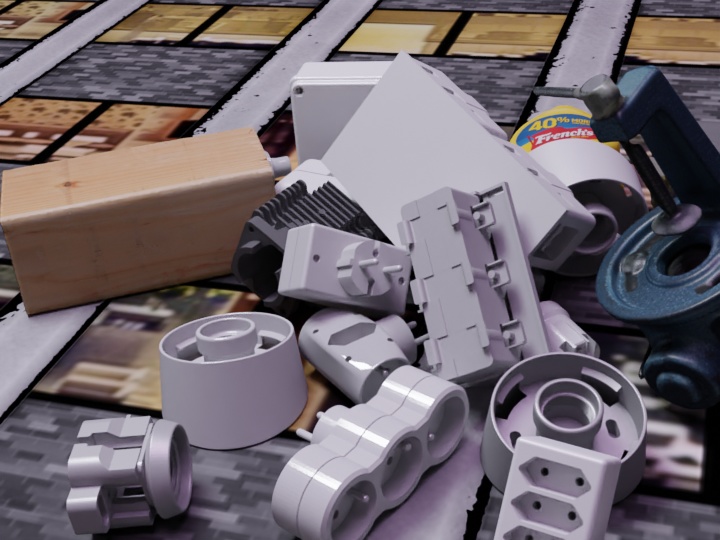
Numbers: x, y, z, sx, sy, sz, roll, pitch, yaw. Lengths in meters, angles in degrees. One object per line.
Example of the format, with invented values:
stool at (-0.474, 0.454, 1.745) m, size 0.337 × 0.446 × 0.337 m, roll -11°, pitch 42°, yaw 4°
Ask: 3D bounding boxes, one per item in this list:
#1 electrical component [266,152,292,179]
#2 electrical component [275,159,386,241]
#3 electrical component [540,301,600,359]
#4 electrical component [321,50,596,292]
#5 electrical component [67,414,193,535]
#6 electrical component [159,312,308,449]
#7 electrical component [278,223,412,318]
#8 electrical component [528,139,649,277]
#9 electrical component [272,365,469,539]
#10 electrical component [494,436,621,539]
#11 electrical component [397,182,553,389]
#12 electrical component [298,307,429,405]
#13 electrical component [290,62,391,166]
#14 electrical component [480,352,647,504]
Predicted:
electrical component at (-0.094, -0.089, 0.974) m, size 0.062 × 0.043 × 0.043 m, roll -13°, pitch 32°, yaw -15°
electrical component at (-0.022, -0.051, 0.890) m, size 0.095 × 0.053 × 0.059 m, roll 13°, pitch 36°, yaw 27°
electrical component at (0.133, 0.049, 0.721) m, size 0.040 × 0.040 × 0.046 m, roll -20°, pitch 41°, yaw -23°
electrical component at (0.070, -0.058, 0.785) m, size 0.060 × 0.105 × 0.186 m, roll 10°, pitch 34°, yaw -53°
electrical component at (-0.132, 0.118, 0.632) m, size 0.057 × 0.058 × 0.078 m, roll -6°, pitch 31°, yaw 5°
electrical component at (-0.086, 0.069, 0.721) m, size 0.099 × 0.064 × 0.099 m, roll -5°, pitch 18°, yaw 2°
electrical component at (0.000, 0.000, 0.732) m, size 0.083 × 0.047 × 0.076 m, roll 15°, pitch -12°, yaw -28°
electrical component at (0.166, -0.046, 0.815) m, size 0.099 × 0.099 × 0.064 m, roll -6°, pitch 38°, yaw -2°
electrical component at (-0.004, 0.104, 0.638) m, size 0.074 × 0.052 × 0.138 m, roll 20°, pitch 40°, yaw 35°
electrical component at (0.106, 0.133, 0.564) m, size 0.047 × 0.083 × 0.076 m, roll 12°, pitch -2°, yaw 26°
electrical component at (0.069, 0.011, 0.697) m, size 0.079 × 0.121 × 0.063 m, roll -23°, pitch -19°, yaw 33°
electrical component at (0.012, 0.054, 0.726) m, size 0.079 × 0.043 × 0.077 m, roll -22°, pitch 35°, yaw -26°
electrical component at (-0.001, -0.127, 0.960) m, size 0.109 × 0.108 × 0.056 m, roll 1°, pitch 30°, yaw 11°
electrical component at (0.122, 0.098, 0.641) m, size 0.099 × 0.064 × 0.099 m, roll -2°, pitch 45°, yaw 2°
